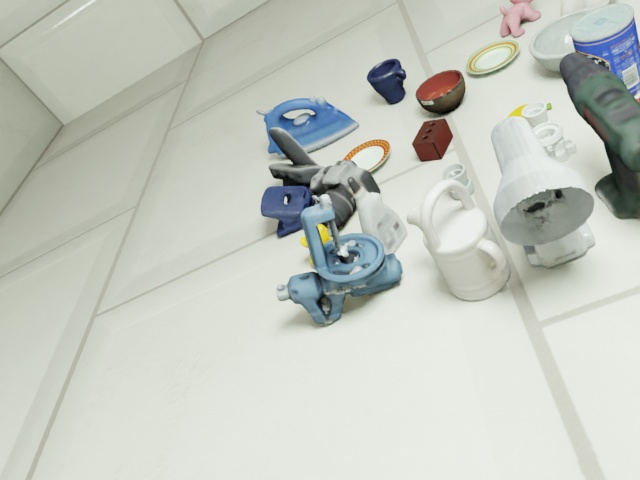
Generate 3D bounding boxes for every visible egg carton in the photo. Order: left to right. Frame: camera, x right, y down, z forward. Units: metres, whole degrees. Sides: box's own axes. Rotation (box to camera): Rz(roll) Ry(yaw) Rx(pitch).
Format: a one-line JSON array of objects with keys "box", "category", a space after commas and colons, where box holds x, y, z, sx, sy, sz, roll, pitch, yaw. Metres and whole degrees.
[{"box": [0.598, -0.537, 1.264, 0.107, 0.070, 0.150, 5, 51, 44], "category": "egg carton"}]

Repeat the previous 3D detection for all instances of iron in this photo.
[{"box": [-0.039, -0.315, 1.491, 0.257, 0.142, 0.119, -13, 40, 30], "category": "iron"}]

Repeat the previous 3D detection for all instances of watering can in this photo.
[{"box": [0.199, -0.007, 0.858, 0.172, 0.195, 0.101, 1, 48, 42], "category": "watering can"}]

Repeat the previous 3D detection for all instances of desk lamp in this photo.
[{"box": [0.306, -0.058, 0.808, 0.117, 0.214, 0.203, -23, 36, 19], "category": "desk lamp"}]

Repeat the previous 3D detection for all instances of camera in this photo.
[{"box": [0.029, -0.094, 1.198, 0.142, 0.101, 0.137, 5, 51, 45], "category": "camera"}]

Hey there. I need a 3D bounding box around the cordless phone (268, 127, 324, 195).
[{"box": [-0.074, -0.196, 1.337, 0.147, 0.185, 0.094, 10, 55, 47], "category": "cordless phone"}]

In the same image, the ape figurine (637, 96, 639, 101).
[{"box": [0.534, -0.218, 0.912, 0.076, 0.092, 0.077, -25, 35, 16], "category": "ape figurine"}]

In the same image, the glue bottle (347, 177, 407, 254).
[{"box": [0.094, -0.048, 1.020, 0.037, 0.174, 0.078, 14, 58, 49], "category": "glue bottle"}]

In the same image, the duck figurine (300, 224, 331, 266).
[{"box": [0.010, 0.004, 1.109, 0.104, 0.086, 0.077, -14, 40, 29], "category": "duck figurine"}]

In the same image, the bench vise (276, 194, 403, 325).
[{"box": [0.010, 0.039, 0.946, 0.207, 0.220, 0.121, -37, 34, -2], "category": "bench vise"}]

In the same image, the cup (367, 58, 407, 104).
[{"box": [0.184, -0.389, 1.427, 0.092, 0.095, 0.117, -48, 35, -17], "category": "cup"}]

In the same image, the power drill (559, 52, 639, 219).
[{"box": [0.418, -0.142, 0.816, 0.075, 0.209, 0.229, -27, 35, 14], "category": "power drill"}]

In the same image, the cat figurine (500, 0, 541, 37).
[{"box": [0.473, -0.572, 1.373, 0.128, 0.118, 0.067, -46, 35, -15], "category": "cat figurine"}]

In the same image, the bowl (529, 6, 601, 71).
[{"box": [0.515, -0.392, 1.156, 0.167, 0.075, 0.167, -23, 36, 18], "category": "bowl"}]

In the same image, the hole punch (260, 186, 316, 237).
[{"box": [-0.070, -0.078, 1.275, 0.101, 0.091, 0.108, -21, 37, 21], "category": "hole punch"}]
